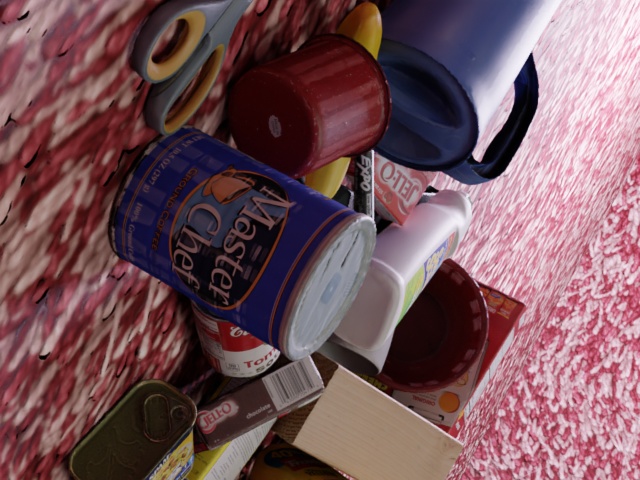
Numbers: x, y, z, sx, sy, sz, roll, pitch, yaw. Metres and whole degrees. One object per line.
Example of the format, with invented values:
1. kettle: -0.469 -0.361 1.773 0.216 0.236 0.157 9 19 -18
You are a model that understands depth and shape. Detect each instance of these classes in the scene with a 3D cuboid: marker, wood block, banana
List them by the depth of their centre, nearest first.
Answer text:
1. banana: 0.018 -0.102 0.824 0.069 0.037 0.198 -102 -160 -52
2. marker: 0.040 -0.063 0.959 0.020 0.020 0.121 -29 123 -57
3. wood block: 0.040 0.196 1.106 0.205 0.090 0.091 36 81 -35

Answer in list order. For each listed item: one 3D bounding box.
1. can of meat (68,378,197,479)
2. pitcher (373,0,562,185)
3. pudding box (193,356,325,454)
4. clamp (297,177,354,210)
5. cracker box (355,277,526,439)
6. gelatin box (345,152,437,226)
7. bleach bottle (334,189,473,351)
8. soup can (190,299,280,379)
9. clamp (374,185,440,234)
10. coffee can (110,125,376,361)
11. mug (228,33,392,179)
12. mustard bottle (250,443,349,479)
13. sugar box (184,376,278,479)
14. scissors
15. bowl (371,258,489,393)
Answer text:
1. can of meat: -0.140 0.171 0.822 0.102 0.057 0.084 -48 159 -32
2. pitcher: 0.130 -0.173 0.914 0.242 0.145 0.149 -52 156 -32
3. pudding box: -0.061 0.140 0.901 0.113 0.039 0.090 -23 175 -21
4. clamp: -0.006 0.001 0.950 0.171 0.039 0.120 -2 114 -65
5. cracker box: 0.124 0.136 1.278 0.213 0.164 0.072 -55 157 -18
6. gelatin box: 0.069 -0.067 1.018 0.073 0.030 0.089 -56 135 -13
7. bleach bottle: 0.097 0.008 1.087 0.250 0.068 0.103 -43 155 -48
8. soup can: -0.065 0.058 0.842 0.068 0.068 0.102 -52 159 -26
9. clamp: 0.090 -0.064 1.109 0.209 0.036 0.165 -41 153 -43
10. coffee can: -0.049 0.000 0.691 0.102 0.140 0.103 -50 158 -30
11. mug: -0.017 -0.086 0.755 0.117 0.093 0.081 -33 178 43
12. mustard bottle: -0.018 0.253 1.097 0.096 0.192 0.058 8 94 -28
13. sugar box: -0.107 0.206 0.972 0.176 0.048 0.093 -50 158 -21
14. scissors: -0.055 -0.157 0.651 0.202 0.016 0.096 -61 161 -4
15. bowl: 0.107 0.094 1.213 0.162 0.162 0.055 -58 178 -10
